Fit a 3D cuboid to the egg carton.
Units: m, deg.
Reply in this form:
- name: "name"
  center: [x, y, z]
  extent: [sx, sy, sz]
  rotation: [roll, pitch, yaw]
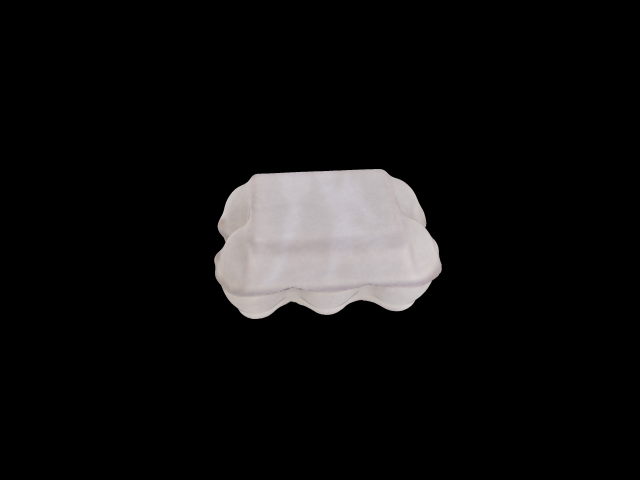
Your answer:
- name: "egg carton"
  center: [0.004, 0.001, 0.400]
  extent: [0.150, 0.069, 0.107]
  rotation: [-4, 39, -4]
